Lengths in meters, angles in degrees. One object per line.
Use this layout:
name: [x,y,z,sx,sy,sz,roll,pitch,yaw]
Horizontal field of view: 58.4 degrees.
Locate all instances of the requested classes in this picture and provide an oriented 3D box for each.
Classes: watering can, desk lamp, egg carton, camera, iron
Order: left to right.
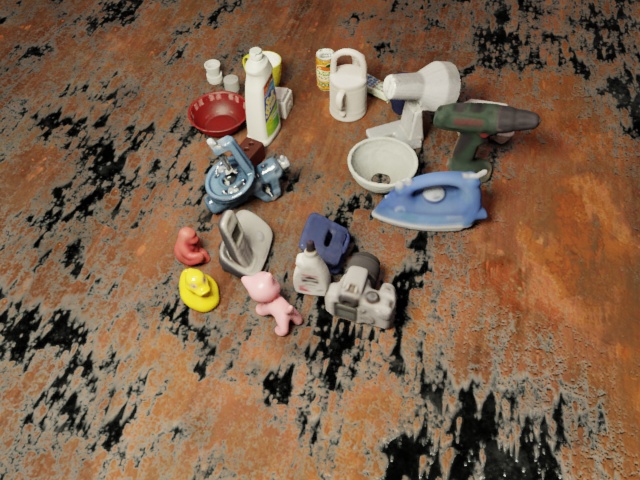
watering can: [0.074,-0.418,1.490,0.101,0.194,0.173,-3,53,-1]
camera: [0.094,0.092,1.169,0.143,0.101,0.137,14,55,12]
desk lamp: [0.227,-0.327,1.407,0.203,0.214,0.117,-17,55,-11]
iron: [0.247,-0.103,1.284,0.258,0.141,0.118,-3,53,-1]
egg carton: [0.426,-0.306,1.476,0.150,0.069,0.107,10,54,8]

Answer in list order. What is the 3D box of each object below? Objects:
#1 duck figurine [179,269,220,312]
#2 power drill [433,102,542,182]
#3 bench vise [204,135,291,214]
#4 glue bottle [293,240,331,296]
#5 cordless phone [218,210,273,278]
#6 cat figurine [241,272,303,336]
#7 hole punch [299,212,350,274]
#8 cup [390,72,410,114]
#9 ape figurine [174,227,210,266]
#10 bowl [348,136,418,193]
duck figurine: [-0.256,0.091,1.187,0.078,0.086,0.104,-33,59,-21]
power drill: [0.375,-0.235,1.338,0.229,0.208,0.076,15,55,12]
bench vise: [-0.177,-0.170,1.296,0.208,0.220,0.121,-36,60,-22]
glue bottle: [-0.018,0.053,1.155,0.078,0.173,0.037,4,54,5]
cordless phone: [-0.163,-0.018,1.204,0.094,0.185,0.147,8,54,8]
cat figurine: [-0.096,0.114,1.146,0.127,0.118,0.067,38,63,26]
hole punch: [0.011,0.004,1.242,0.101,0.091,0.109,12,55,10]
cup: [0.232,-0.388,1.525,0.118,0.095,0.091,-20,55,-13]
ape figurine: [-0.283,0.008,1.245,0.076,0.092,0.078,-2,53,0]
bowl: [0.150,-0.168,1.376,0.167,0.075,0.167,-1,53,1]
